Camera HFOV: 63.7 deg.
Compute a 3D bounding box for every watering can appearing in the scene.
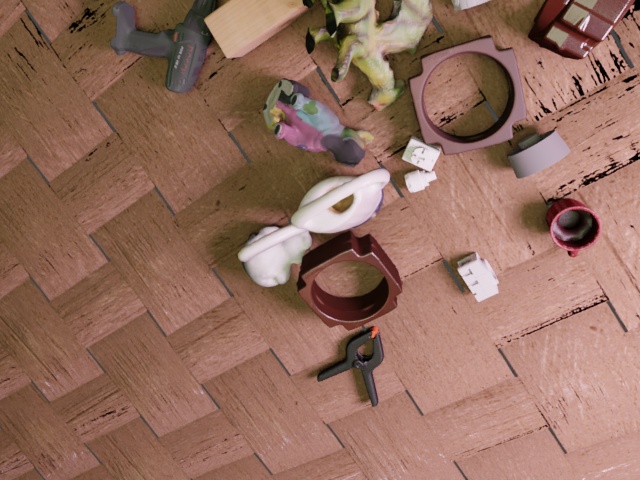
[{"bbox_3d":[0.003,-0.054,1.074,0.344,0.225,0.105,-30,82,23],"label":"watering can"}]

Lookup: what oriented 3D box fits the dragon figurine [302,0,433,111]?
[{"bbox_3d":[0.100,-0.433,0.963,0.244,0.124,0.402,-14,122,-22],"label":"dragon figurine"}]

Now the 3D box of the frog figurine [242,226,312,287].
[{"bbox_3d":[-0.095,0.034,1.180,0.158,0.123,0.138,-12,87,29],"label":"frog figurine"}]
